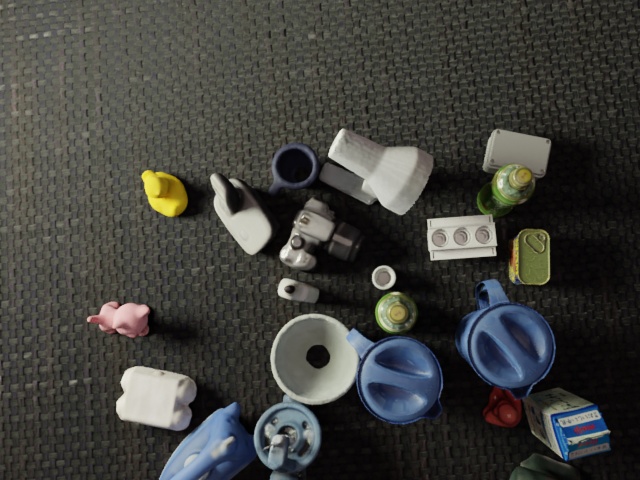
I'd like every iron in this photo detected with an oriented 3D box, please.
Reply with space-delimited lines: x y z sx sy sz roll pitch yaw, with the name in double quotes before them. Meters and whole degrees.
"iron" -0.230 0.424 1.052 0.258 0.141 0.118 -41 82 -1

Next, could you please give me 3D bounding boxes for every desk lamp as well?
"desk lamp" 0.095 -0.128 1.051 0.203 0.213 0.118 25 86 7

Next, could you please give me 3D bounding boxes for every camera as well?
"camera" 0.010 0.004 1.100 0.136 0.101 0.143 24 86 7

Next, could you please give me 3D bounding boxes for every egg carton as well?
"egg carton" -0.315 0.306 1.109 0.150 0.069 0.107 8 84 6

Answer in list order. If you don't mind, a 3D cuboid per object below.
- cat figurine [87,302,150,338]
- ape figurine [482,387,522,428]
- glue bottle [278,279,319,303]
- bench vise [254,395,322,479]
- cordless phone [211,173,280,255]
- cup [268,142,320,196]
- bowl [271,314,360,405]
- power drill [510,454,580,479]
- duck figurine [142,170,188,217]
"cat figurine" -0.382 0.154 1.107 0.127 0.118 0.067 1 84 5
"ape figurine" 0.337 0.311 1.044 0.078 0.092 0.076 -28 82 1
"glue bottle" -0.046 0.094 1.058 0.078 0.173 0.037 13 85 6
"bench vise" -0.052 0.386 1.003 0.121 0.220 0.207 -12 83 4
"cordless phone" -0.151 -0.053 1.077 0.094 0.185 0.147 -40 82 0
"cup" -0.051 -0.125 1.123 0.091 0.095 0.118 42 88 8
"bowl" -0.007 0.224 1.090 0.167 0.075 0.167 0 84 5
"power drill" 0.424 0.435 0.965 0.229 0.208 0.076 18 85 7
"duck figurine" -0.316 -0.097 1.145 0.077 0.086 0.104 -38 82 0
